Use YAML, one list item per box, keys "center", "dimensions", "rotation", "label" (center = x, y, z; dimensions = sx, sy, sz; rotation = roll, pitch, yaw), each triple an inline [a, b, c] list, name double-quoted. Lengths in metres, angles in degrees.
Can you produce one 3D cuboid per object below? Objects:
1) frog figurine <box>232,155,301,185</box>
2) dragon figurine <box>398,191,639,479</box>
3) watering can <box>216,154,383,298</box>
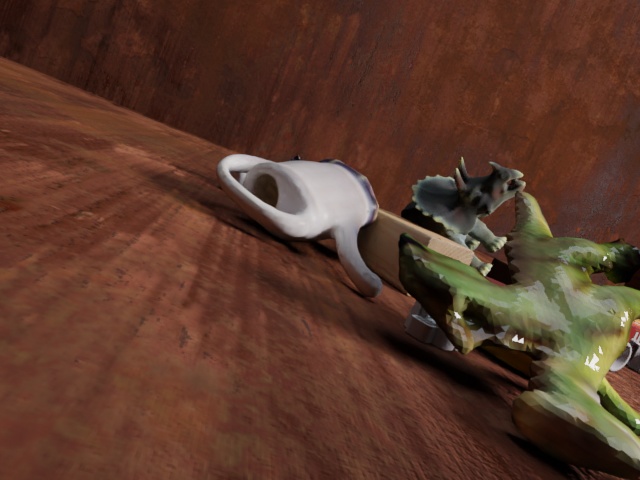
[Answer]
- center: [-0.112, -0.105, 1.016]
  dimensions: [0.160, 0.120, 0.139]
  rotation: [-15, 23, -7]
  label: "frog figurine"
- center: [0.185, 0.036, 0.483]
  dimensions: [0.242, 0.120, 0.419]
  rotation: [17, 30, -18]
  label: "dragon figurine"
- center: [0.002, -0.037, 0.734]
  dimensions: [0.352, 0.102, 0.225]
  rotation: [37, 30, 32]
  label: "watering can"
